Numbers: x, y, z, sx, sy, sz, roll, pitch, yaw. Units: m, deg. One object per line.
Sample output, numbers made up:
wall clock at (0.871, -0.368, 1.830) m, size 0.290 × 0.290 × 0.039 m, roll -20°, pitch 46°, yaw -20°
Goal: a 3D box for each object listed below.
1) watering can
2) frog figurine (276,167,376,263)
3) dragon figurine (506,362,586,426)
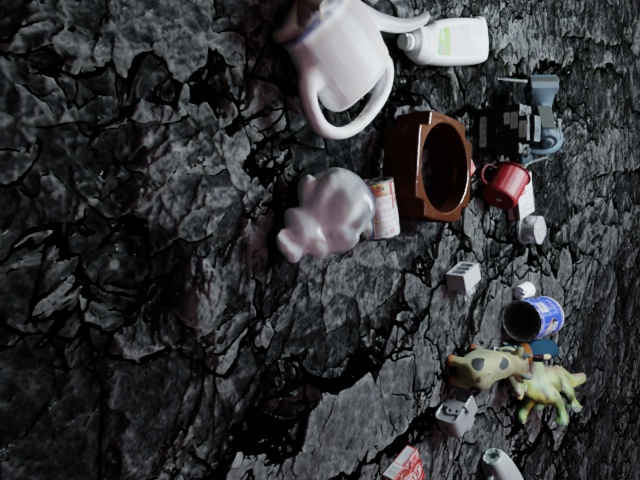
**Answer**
watering can at (0.056, -0.324, 0.824) m, size 0.221 × 0.104 × 0.353 m, roll 48°, pitch 62°, yaw -33°
frog figurine at (0.002, -0.039, 0.783) m, size 0.161 × 0.120 × 0.139 m, roll -18°, pitch 72°, yaw -33°
dragon figurine at (0.620, 0.353, 1.408) m, size 0.414 × 0.121 × 0.242 m, roll -17°, pitch 96°, yaw -43°
